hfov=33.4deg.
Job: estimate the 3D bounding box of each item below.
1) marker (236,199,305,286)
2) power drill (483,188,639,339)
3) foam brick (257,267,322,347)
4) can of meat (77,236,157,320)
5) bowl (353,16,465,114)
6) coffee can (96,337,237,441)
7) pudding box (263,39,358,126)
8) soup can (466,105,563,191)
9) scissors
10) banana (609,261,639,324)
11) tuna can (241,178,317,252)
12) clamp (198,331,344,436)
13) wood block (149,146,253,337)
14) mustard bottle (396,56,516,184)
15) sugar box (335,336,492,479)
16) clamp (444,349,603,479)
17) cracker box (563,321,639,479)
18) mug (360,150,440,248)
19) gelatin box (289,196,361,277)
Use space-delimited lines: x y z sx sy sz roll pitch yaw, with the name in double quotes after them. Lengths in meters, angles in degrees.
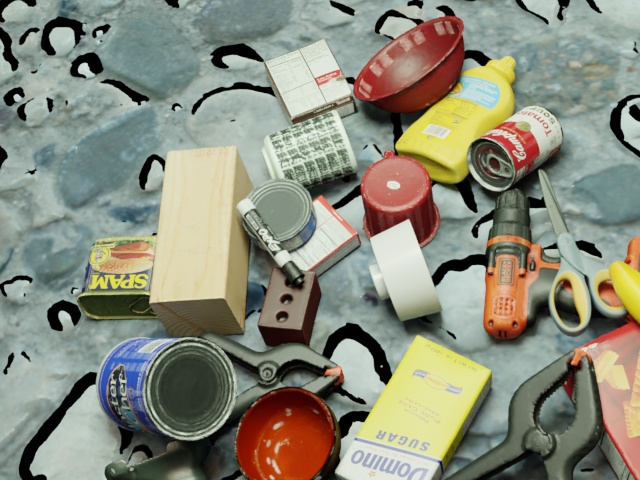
-0.055 0.003 1.204 0.020 0.020 0.121 -33 69 -11 "marker"
0.277 0.027 1.182 0.188 0.057 0.184 2 63 15 "power drill"
-0.034 0.078 1.209 0.053 0.051 0.078 6 60 13 "foam brick"
-0.228 0.044 1.264 0.102 0.057 0.084 -1 56 9 "can of meat"
0.122 -0.208 1.332 0.162 0.055 0.162 -31 26 17 "bowl"
-0.163 0.153 1.116 0.102 0.102 0.141 -56 22 -22 "coffee can"
-0.013 -0.200 1.387 0.090 0.039 0.113 -22 55 -3 "pudding box"
0.230 -0.109 1.251 0.069 0.068 0.102 37 51 27 "soup can"
0.284 0.009 1.146 0.096 0.016 0.201 -1 62 12 "scissors"
0.369 0.085 1.055 0.198 0.037 0.069 25 51 20 "banana"
-0.047 -0.027 1.250 0.086 0.033 0.086 -6 60 11 "tuna can"
-0.061 0.162 1.171 0.171 0.039 0.120 3 70 14 "clamp"
-0.136 0.001 1.252 0.090 0.091 0.206 -4 58 9 "wood block"
0.183 -0.157 1.310 0.096 0.058 0.191 22 63 39 "mustard bottle"
0.099 0.196 1.115 0.093 0.048 0.176 24 64 22 "sugar box"
0.225 0.210 1.046 0.165 0.036 0.210 31 90 30 "clamp"
0.362 0.178 1.062 0.164 0.072 0.214 -24 58 -4 "cracker box"
0.090 -0.054 1.250 0.093 0.081 0.117 -8 57 5 "mug"
-0.008 0.002 1.265 0.089 0.030 0.073 -38 60 -10 "gelatin box"
